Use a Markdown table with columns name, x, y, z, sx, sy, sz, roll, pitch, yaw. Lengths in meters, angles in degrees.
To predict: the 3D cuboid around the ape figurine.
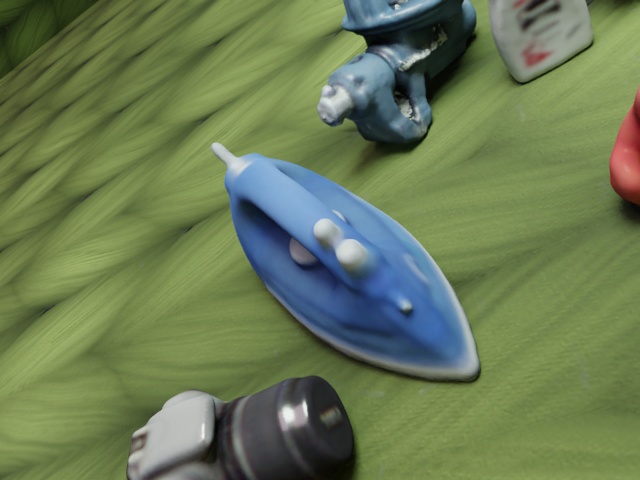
| name | x | y | z | sx | sy | sz | roll | pitch | yaw |
| --- | --- | --- | --- | --- | --- | --- | --- | --- | --- |
| ape figurine | 0.215 | -0.066 | 0.350 | 0.077 | 0.092 | 0.076 | -12 | 48 | 34 |

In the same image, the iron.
| name | x | y | z | sx | sy | sz | roll | pitch | yaw |
| --- | --- | --- | --- | --- | --- | --- | --- | --- | --- |
| iron | 0.004 | 0.002 | 0.433 | 0.119 | 0.142 | 0.257 | -48 | 38 | -5 |

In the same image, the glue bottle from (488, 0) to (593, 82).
| name | x | y | z | sx | sy | sz | roll | pitch | yaw |
| --- | --- | --- | --- | --- | --- | --- | --- | --- | --- |
| glue bottle | 0.165 | -0.216 | 0.469 | 0.078 | 0.174 | 0.037 | -31 | 40 | 15 |

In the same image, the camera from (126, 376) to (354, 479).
| name | x | y | z | sx | sy | sz | roll | pitch | yaw |
| --- | --- | --- | --- | --- | --- | --- | --- | --- | --- |
| camera | -0.052 | 0.152 | 0.375 | 0.136 | 0.101 | 0.143 | -29 | 40 | 18 |

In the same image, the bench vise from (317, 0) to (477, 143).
| name | x | y | z | sx | sy | sz | roll | pitch | yaw |
| --- | --- | --- | --- | --- | --- | --- | --- | --- | --- |
| bench vise | 0.057 | -0.209 | 0.519 | 0.121 | 0.220 | 0.207 | -7 | 51 | 38 |
